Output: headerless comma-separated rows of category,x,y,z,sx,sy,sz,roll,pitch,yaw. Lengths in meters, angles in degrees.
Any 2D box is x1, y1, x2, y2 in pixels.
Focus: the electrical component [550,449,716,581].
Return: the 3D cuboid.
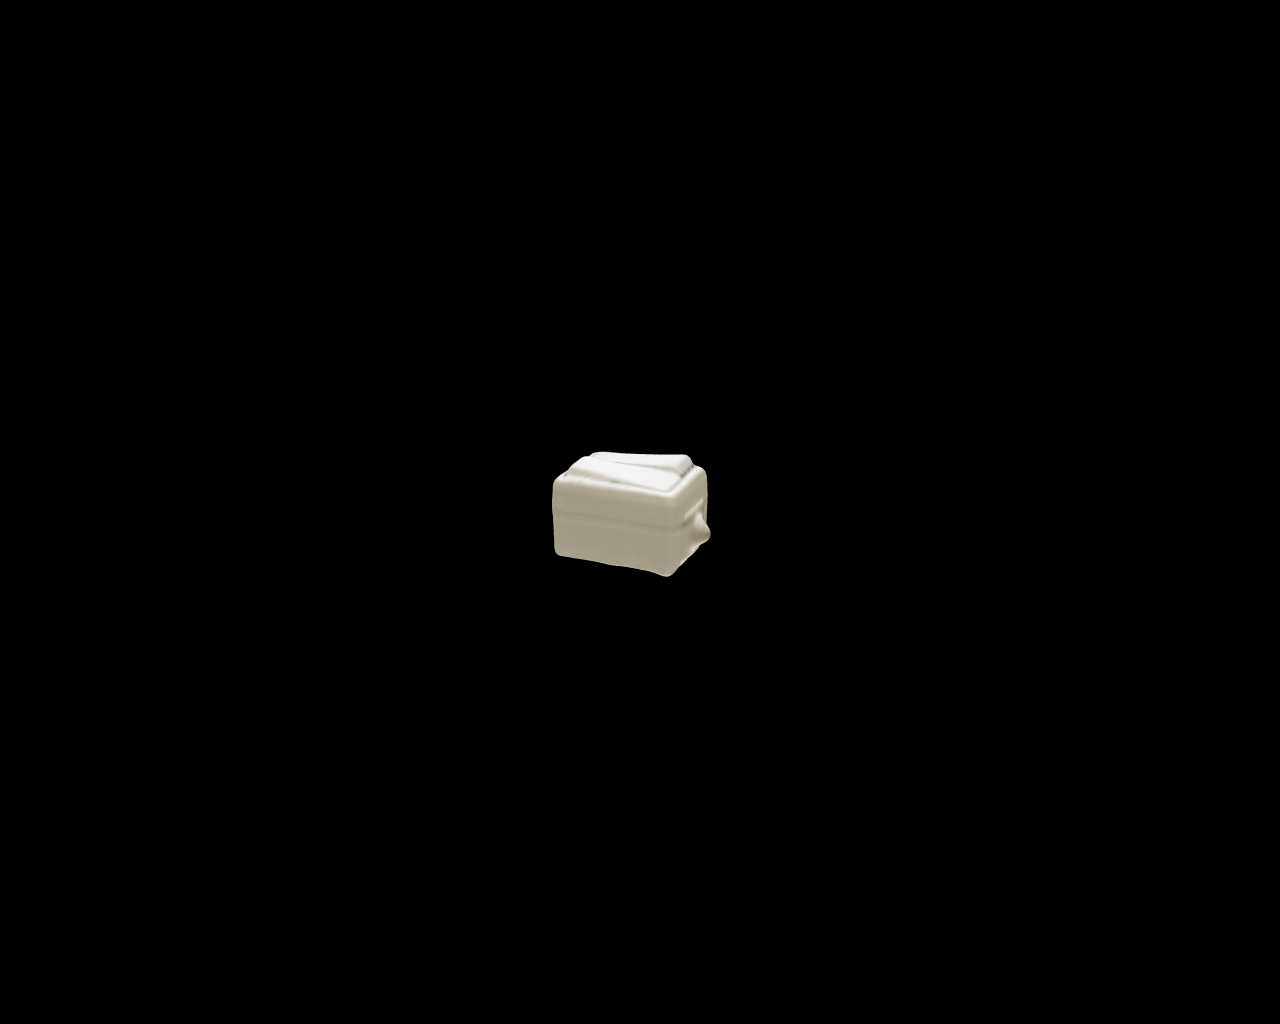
electrical component,0.001,-0.003,0.650,0.096,0.061,0.062,10,24,22
